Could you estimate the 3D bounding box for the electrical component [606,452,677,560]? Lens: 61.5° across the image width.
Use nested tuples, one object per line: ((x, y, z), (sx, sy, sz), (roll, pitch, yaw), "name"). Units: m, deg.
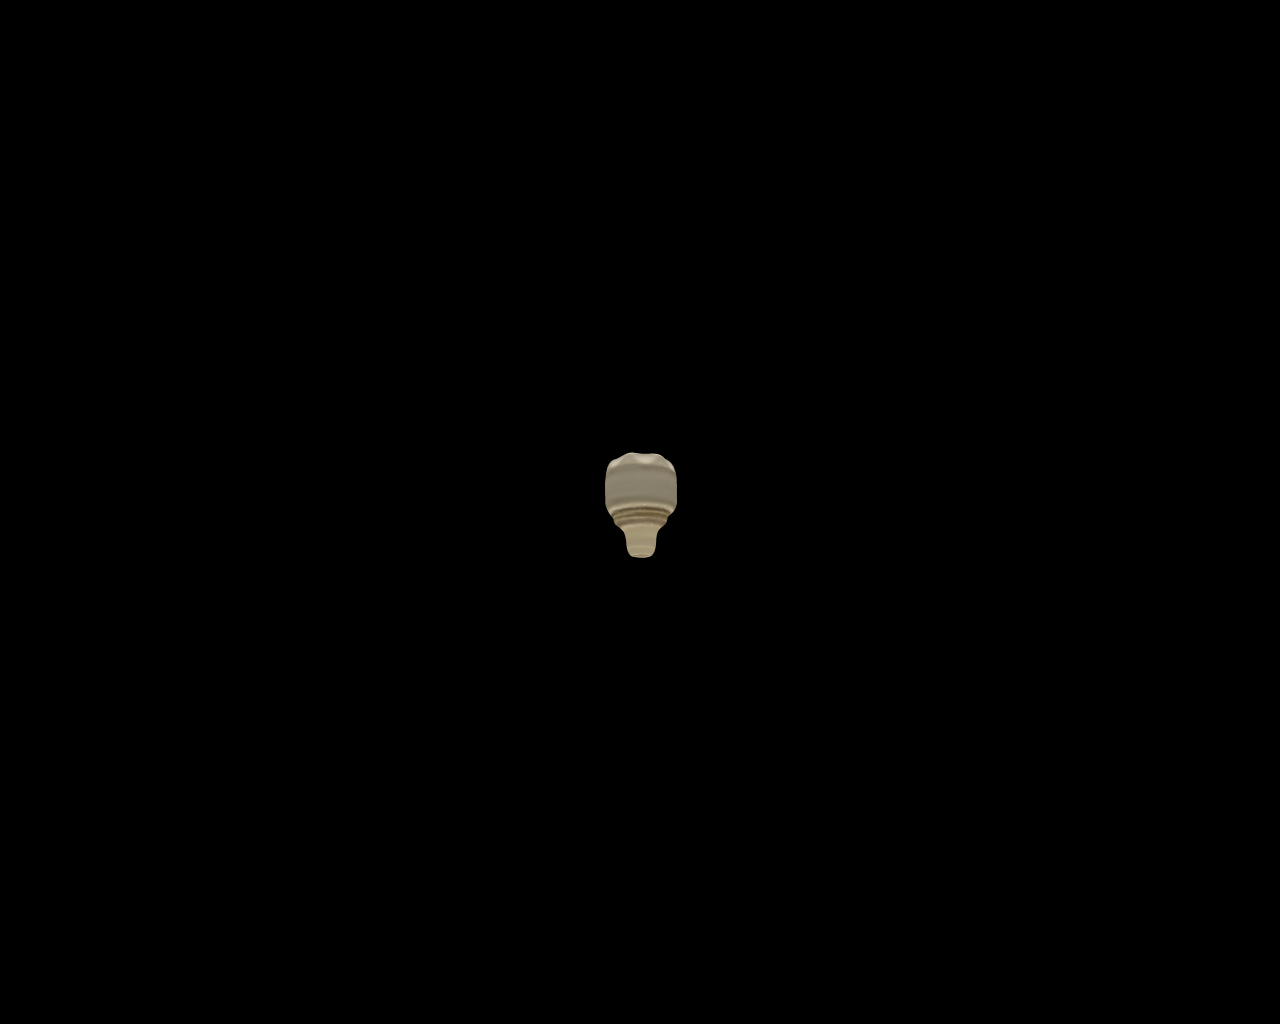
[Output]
((0.001, -0.003, 0.650), (0.043, 0.062, 0.043), (0, -14, 0), "electrical component")
